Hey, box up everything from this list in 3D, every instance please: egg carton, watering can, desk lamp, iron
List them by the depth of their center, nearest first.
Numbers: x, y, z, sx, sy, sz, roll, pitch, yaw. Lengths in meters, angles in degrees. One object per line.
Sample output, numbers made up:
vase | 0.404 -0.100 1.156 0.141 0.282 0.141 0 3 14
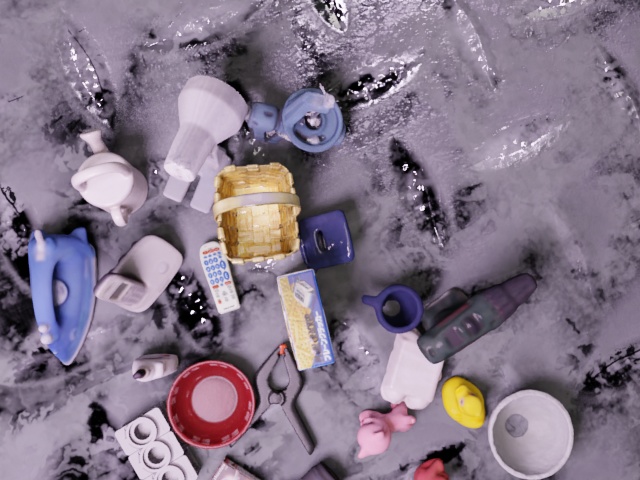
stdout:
watering can | -0.386 -0.113 1.031 0.101 0.194 0.173 -40 89 -7
iron | -0.478 0.103 1.031 0.118 0.141 0.258 -4 85 -5
desk lamp | -0.215 -0.169 1.040 0.118 0.213 0.203 21 84 -2
egg carton | 0.182 0.249 1.109 0.107 0.069 0.150 17 84 -3

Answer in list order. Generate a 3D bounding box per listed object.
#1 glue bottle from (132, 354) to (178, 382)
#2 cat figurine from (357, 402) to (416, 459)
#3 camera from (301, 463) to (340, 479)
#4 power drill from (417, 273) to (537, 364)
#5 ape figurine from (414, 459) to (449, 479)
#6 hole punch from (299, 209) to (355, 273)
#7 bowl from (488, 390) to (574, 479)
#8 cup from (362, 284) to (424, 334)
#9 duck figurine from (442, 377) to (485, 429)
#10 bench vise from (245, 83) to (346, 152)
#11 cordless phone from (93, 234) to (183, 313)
glue bottle | -0.303 0.230 1.019 0.078 0.173 0.037 -5 85 -5
cat figurine | 0.120 0.355 1.070 0.128 0.117 0.067 -20 87 -6
camera | -0.012 0.496 1.056 0.143 0.100 0.137 45 83 0
power drill | 0.269 0.137 1.056 0.230 0.208 0.075 -37 88 -7
ape figurine | 0.221 0.458 1.082 0.076 0.092 0.078 12 84 -3
hole punch | 0.010 0.004 1.105 0.101 0.091 0.109 -13 86 -5
bowl | 0.397 0.371 1.113 0.167 0.074 0.167 0 85 -5
cup | 0.131 0.128 1.102 0.118 0.095 0.092 15 84 -3
duck figurine | 0.286 0.318 1.103 0.077 0.086 0.104 -31 88 -6
bench vise | -0.048 -0.220 1.055 0.207 0.219 0.121 -11 86 -5
cordless phone | -0.329 0.057 1.025 0.094 0.185 0.148 34 83 -1
